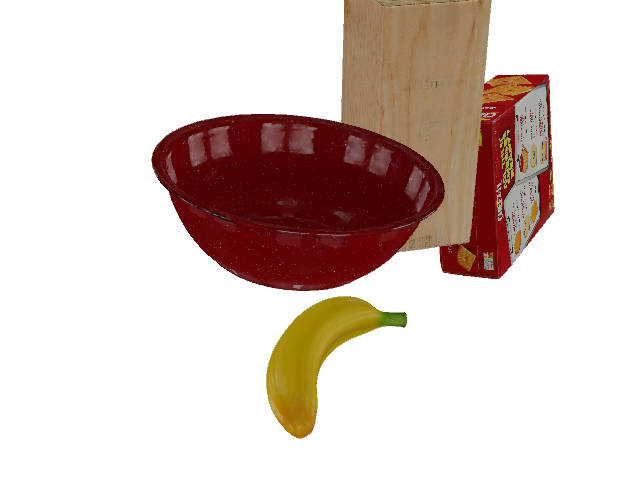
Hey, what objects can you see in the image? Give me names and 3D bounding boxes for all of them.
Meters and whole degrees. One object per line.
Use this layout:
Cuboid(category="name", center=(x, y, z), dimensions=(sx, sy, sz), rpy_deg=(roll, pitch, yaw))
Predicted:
Cuboid(category="banana", center=(0.000, 0.083, 0.796), dimensions=(0.070, 0.037, 0.197), rpy_deg=(8, 24, 24))
Cuboid(category="cracker box", center=(0.187, -0.075, 1.132), dimensions=(0.072, 0.164, 0.213), rpy_deg=(4, 22, 27))
Cuboid(category="wood block", center=(0.072, -0.103, 0.861), dimensions=(0.090, 0.206, 0.091), rpy_deg=(-8, 29, -15))
Cuboid(category="bowl", center=(-0.015, -0.017, 0.597), dimensions=(0.162, 0.055, 0.162), rpy_deg=(6, 26, -3))
